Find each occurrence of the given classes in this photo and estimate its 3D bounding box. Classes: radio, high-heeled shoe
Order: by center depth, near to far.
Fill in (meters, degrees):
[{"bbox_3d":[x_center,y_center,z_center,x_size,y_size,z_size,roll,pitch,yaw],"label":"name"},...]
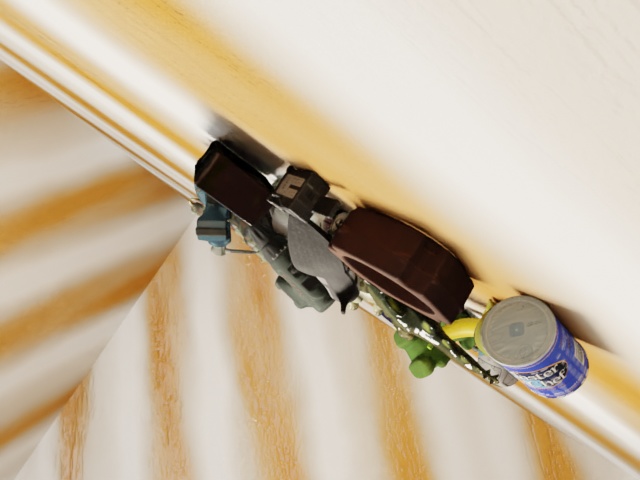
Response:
[{"bbox_3d":[-0.157,-0.109,0.975,0.131,0.073,0.230,37,-176,-19],"label":"radio"},{"bbox_3d":[0.011,0.025,0.986,0.145,0.086,0.248,-82,-29,-61],"label":"high-heeled shoe"}]

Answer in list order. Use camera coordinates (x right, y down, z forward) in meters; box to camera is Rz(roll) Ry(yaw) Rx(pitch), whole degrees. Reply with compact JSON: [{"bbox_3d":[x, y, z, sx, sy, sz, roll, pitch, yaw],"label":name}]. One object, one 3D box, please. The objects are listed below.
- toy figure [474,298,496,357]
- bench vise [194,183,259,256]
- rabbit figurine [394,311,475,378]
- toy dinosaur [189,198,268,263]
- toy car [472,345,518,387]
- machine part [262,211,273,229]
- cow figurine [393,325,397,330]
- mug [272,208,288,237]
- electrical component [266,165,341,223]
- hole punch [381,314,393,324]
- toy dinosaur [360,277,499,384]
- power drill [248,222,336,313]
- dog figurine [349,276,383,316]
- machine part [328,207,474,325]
[{"bbox_3d":[0.303,0.164,0.916,0.082,0.089,0.180,23,168,15],"label":"toy figure"},{"bbox_3d":[-0.211,-0.088,1.192,0.241,0.129,0.223,-83,-17,-70],"label":"bench vise"},{"bbox_3d":[0.280,0.218,1.188,0.159,0.170,0.121,5,-128,-40],"label":"rabbit figurine"},{"bbox_3d":[-0.172,-0.044,1.354,0.405,0.131,0.192,30,170,39],"label":"toy dinosaur"},{"bbox_3d":[0.385,0.258,1.141,0.109,0.103,0.161,27,169,47],"label":"toy car"},{"bbox_3d":[-0.130,-0.074,1.210,0.138,0.039,0.084,68,163,-3],"label":"machine part"},{"bbox_3d":[0.272,0.194,1.316,0.167,0.098,0.068,14,170,-3],"label":"cow figurine"},{"bbox_3d":[-0.031,-0.044,1.078,0.107,0.081,0.109,25,133,26],"label":"mug"},{"bbox_3d":[-0.023,-0.067,0.843,0.047,0.075,0.119,38,175,-38],"label":"electrical component"},{"bbox_3d":[0.196,0.172,1.460,0.142,0.092,0.116,33,178,-34],"label":"hole punch"},{"bbox_3d":[0.169,0.126,1.058,0.472,0.105,0.198,39,176,33],"label":"toy dinosaur"},{"bbox_3d":[-0.058,0.065,1.148,0.232,0.086,0.207,42,161,11],"label":"power drill"},{"bbox_3d":[0.146,0.115,1.244,0.172,0.121,0.191,16,172,-20],"label":"dog figurine"},{"bbox_3d":[0.129,0.039,0.852,0.202,0.087,0.200,29,171,41],"label":"machine part"}]
